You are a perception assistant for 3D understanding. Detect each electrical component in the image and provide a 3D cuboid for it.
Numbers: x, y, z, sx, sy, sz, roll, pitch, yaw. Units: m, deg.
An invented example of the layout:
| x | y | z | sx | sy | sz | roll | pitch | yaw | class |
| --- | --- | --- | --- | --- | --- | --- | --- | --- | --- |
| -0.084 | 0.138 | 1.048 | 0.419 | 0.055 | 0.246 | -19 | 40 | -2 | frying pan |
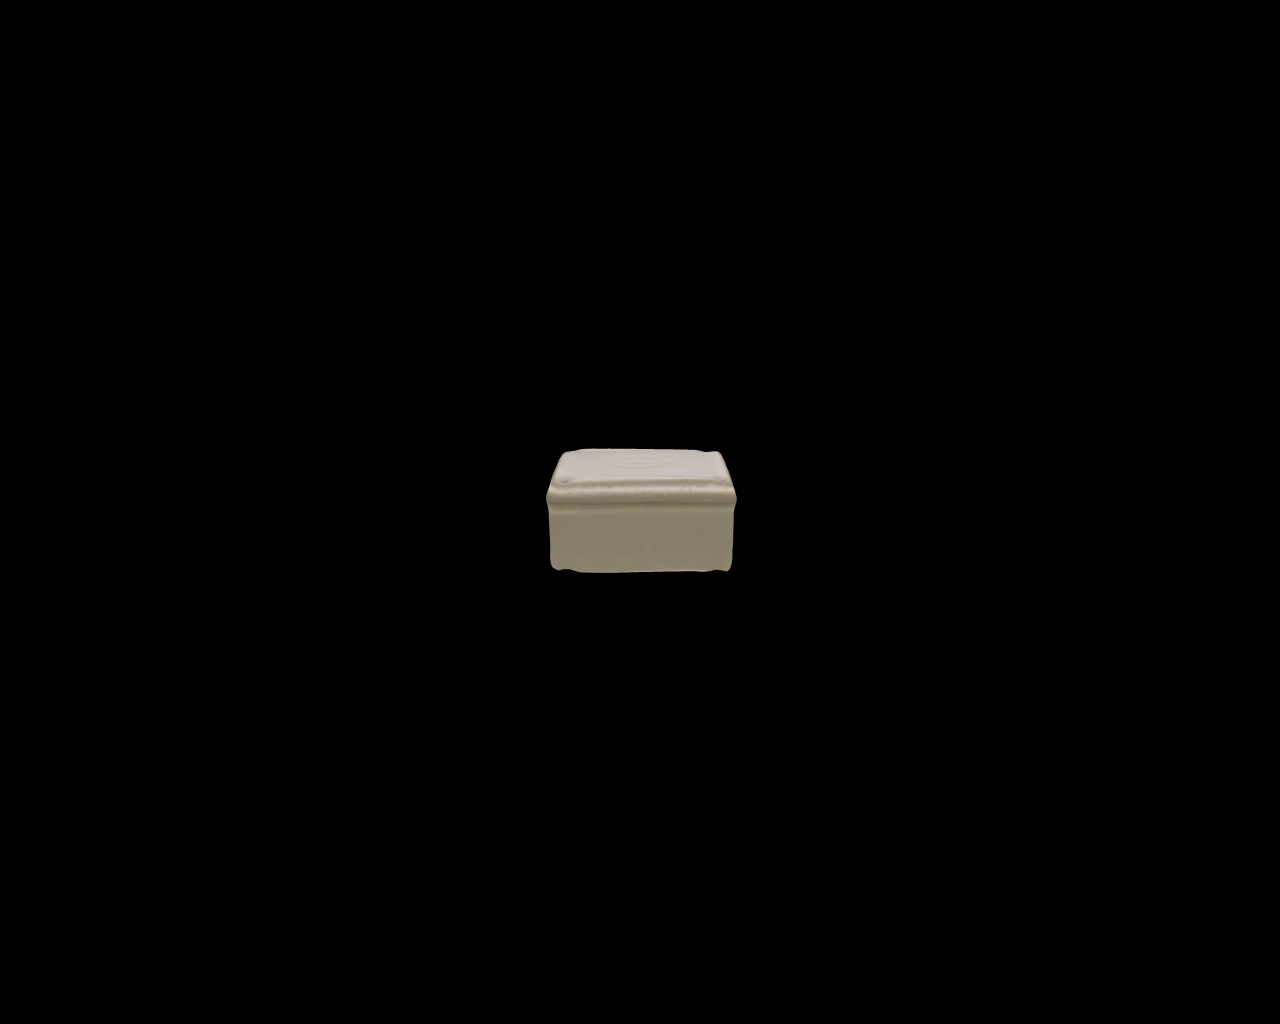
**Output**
| x | y | z | sx | sy | sz | roll | pitch | yaw | class |
| --- | --- | --- | --- | --- | --- | --- | --- | --- | --- |
| 0.001 | -0.003 | 0.650 | 0.109 | 0.056 | 0.109 | 0 | 13 | 0 | electrical component |
